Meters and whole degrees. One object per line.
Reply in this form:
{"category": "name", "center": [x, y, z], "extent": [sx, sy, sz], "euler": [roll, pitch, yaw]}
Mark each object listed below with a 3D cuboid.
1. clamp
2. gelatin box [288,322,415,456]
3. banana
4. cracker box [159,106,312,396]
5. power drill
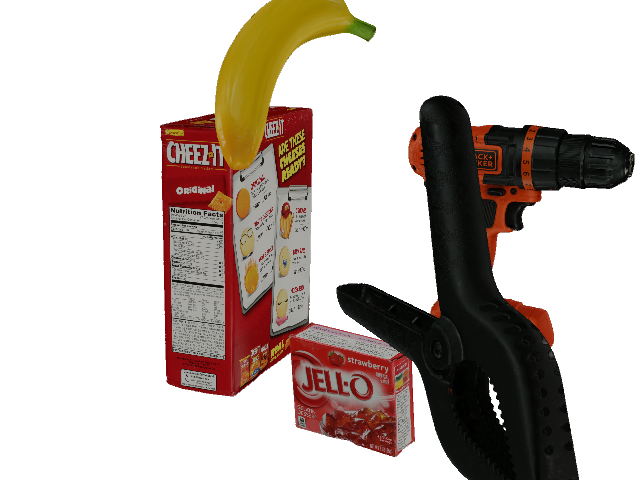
{"category": "clamp", "center": [0.073, 0.042, 0.533], "extent": [0.036, 0.165, 0.210], "euler": [-6, 45, -25]}
{"category": "gelatin box", "center": [0.021, 0.103, 0.745], "extent": [0.089, 0.073, 0.030], "euler": [11, 23, 35]}
{"category": "banana", "center": [-0.026, -0.124, 0.725], "extent": [0.197, 0.069, 0.037], "euler": [-51, -1, -40]}
{"category": "cracker box", "center": [-0.067, 0.001, 0.891], "extent": [0.072, 0.214, 0.164], "euler": [5, 13, 21]}
{"category": "power drill", "center": [0.161, -0.003, 0.887], "extent": [0.185, 0.188, 0.057], "euler": [8, 15, 27]}
